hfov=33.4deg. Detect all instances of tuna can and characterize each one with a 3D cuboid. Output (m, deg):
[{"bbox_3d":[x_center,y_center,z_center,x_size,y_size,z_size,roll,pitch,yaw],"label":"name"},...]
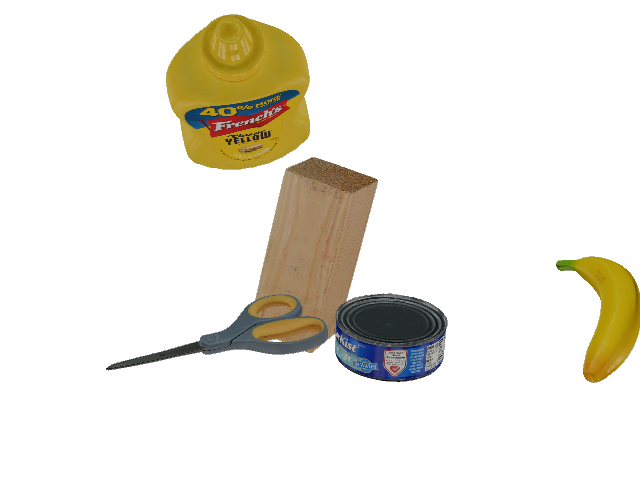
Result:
[{"bbox_3d":[0.053,0.074,0.819,0.086,0.034,0.086,2,22,-1],"label":"tuna can"}]

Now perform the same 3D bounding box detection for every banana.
[{"bbox_3d":[0.274,0.066,1.020,0.070,0.037,0.197,-29,23,19],"label":"banana"}]

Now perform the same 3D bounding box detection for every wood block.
[{"bbox_3d":[-0.009,0.016,1.287,0.090,0.206,0.090,21,21,17],"label":"wood block"}]

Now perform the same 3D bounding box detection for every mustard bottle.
[{"bbox_3d":[-0.055,-0.104,0.733,0.096,0.058,0.191,-10,-13,-3],"label":"mustard bottle"}]

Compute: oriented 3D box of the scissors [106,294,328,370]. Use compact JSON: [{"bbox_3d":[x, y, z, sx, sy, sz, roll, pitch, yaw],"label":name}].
[{"bbox_3d":[-0.095,0.084,0.990,0.201,0.016,0.096,-4,28,-5],"label":"scissors"}]
